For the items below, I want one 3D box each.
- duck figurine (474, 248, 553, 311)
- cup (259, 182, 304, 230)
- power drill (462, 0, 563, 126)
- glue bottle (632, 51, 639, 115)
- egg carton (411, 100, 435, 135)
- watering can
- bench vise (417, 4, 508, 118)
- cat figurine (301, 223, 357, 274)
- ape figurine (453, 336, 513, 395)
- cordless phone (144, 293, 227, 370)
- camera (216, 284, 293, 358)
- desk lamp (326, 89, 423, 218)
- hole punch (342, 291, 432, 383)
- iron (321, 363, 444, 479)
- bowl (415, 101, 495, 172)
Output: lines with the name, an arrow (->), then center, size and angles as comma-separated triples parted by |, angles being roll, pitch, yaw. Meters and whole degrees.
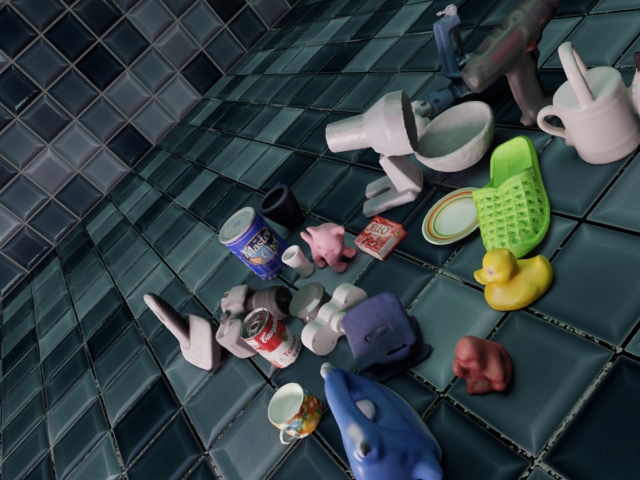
duck figurine -> 0.270, 0.044, 0.813 | 0.104, 0.086, 0.077 | -29, 33, 22
cup -> -0.083, -0.079, 1.375 | 0.091, 0.095, 0.117 | -27, 34, 26
power drill -> 0.378, -0.320, 1.024 | 0.229, 0.209, 0.075 | -37, 31, 11
glue bottle -> 0.466, -0.192, 0.794 | 0.037, 0.173, 0.078 | -37, 31, 10
egg carton -> 0.190, -0.250, 1.296 | 0.150, 0.070, 0.107 | -17, 39, 37
watering can -> 0.416, -0.221, 0.869 | 0.172, 0.194, 0.101 | -33, 32, 17
bench vise -> 0.278, -0.346, 1.163 | 0.207, 0.220, 0.121 | -51, 31, -14
cat figurine -> 0.010, 0.004, 1.137 | 0.127, 0.118, 0.067 | 8, 57, 53
ape figurine -> 0.205, 0.156, 0.741 | 0.076, 0.092, 0.077 | -46, 30, -5
cordless phone -> -0.282, 0.181, 1.189 | 0.147, 0.185, 0.094 | 1, 52, 50
camera -> -0.130, 0.143, 1.144 | 0.136, 0.101, 0.143 | -20, 37, 33
desk lamp -> 0.123, -0.171, 1.131 | 0.202, 0.214, 0.118 | -23, 36, 31
hole punch -> 0.099, 0.147, 0.880 | 0.108, 0.091, 0.101 | -33, 32, 16
iron -> 0.052, 0.236, 0.771 | 0.118, 0.142, 0.257 | -42, 30, 2
bowl -> 0.272, -0.188, 1.115 | 0.167, 0.075, 0.167 | -30, 33, 22
